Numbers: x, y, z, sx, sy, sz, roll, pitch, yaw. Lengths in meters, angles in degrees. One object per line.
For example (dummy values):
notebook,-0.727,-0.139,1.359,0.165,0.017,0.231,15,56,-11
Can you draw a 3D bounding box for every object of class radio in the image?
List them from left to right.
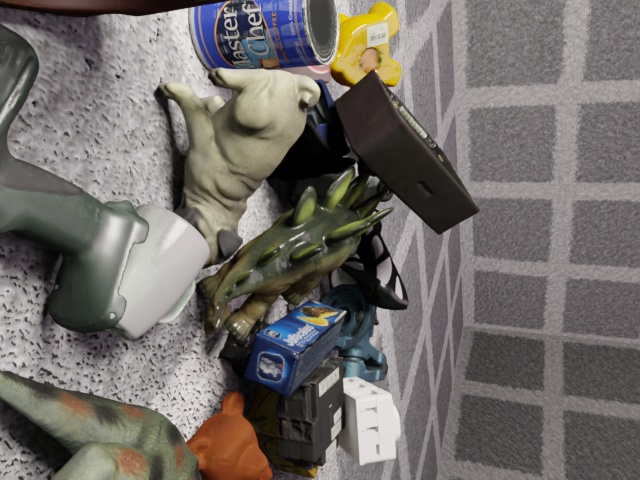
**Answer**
radio,0.118,-0.113,0.722,0.229,0.073,0.131,36,27,-43

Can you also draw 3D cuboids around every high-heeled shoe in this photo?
high-heeled shoe,0.119,0.027,0.976,0.249,0.145,0.086,-53,169,-51

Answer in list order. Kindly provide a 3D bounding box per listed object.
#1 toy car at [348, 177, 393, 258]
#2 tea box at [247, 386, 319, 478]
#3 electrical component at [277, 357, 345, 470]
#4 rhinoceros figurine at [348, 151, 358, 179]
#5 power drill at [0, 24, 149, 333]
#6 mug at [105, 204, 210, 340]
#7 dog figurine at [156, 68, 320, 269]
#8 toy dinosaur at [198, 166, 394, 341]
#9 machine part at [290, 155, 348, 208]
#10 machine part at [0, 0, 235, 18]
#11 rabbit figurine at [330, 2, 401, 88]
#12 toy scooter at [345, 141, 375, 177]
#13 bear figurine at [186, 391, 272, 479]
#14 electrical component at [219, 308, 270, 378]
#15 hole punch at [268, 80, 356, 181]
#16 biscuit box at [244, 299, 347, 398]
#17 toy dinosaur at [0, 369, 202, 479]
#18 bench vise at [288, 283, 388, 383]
toy car,0.052,-0.042,0.883,0.056,0.074,0.202,43,71,-27
tea box,-0.044,0.283,0.819,0.169,0.068,0.098,67,34,-46
electrical component,-0.011,0.236,0.730,0.115,0.058,0.134,-9,100,-64
rhinoceros figurine,0.036,-0.084,0.972,0.112,0.073,0.190,25,69,-69
power drill,-0.215,-0.005,0.347,0.207,0.086,0.232,46,47,-52
mug,-0.160,0.040,0.492,0.107,0.081,0.109,-59,154,-31
dog figurine,-0.078,-0.069,0.560,0.121,0.172,0.190,-7,92,-57
toy dinosaur,-0.001,-0.002,0.692,0.105,0.198,0.471,51,29,0
machine part,0.005,-0.127,0.880,0.079,0.079,0.243,56,43,-57
machine part,-0.135,-0.204,0.341,0.201,0.202,0.087,-35,122,-63
rabbit figurine,0.023,-0.289,0.833,0.162,0.173,0.121,-28,131,-13
toy scooter,0.033,-0.157,0.817,0.075,0.184,0.135,130,-46,-62
bear figurine,-0.083,0.291,0.644,0.120,0.132,0.195,-44,139,-51
electrical component,-0.083,0.151,0.730,0.119,0.048,0.075,62,38,-54
hole punch,-0.028,-0.146,0.732,0.115,0.142,0.092,51,41,-44
biscuit box,-0.026,0.133,0.704,0.202,0.059,0.062,-19,127,-72
toy dinosaur,-0.158,0.234,0.472,0.192,0.131,0.404,-62,145,-70
bench vise,0.026,0.167,0.933,0.240,0.129,0.223,29,74,-44
